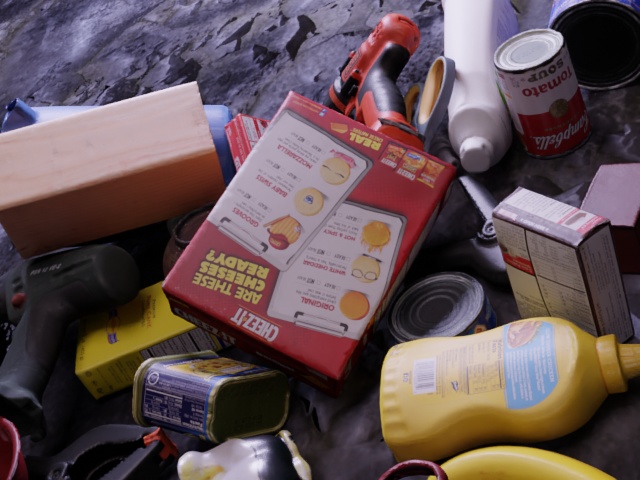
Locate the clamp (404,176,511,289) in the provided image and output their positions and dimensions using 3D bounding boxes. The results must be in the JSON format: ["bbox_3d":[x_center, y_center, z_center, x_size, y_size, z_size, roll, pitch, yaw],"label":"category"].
[{"bbox_3d":[0.142,0.007,0.909,0.120,0.039,0.172,-49,35,-10],"label":"clamp"}]

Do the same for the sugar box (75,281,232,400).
[{"bbox_3d":[-0.141,0.078,1.005,0.176,0.048,0.093,-25,34,6],"label":"sugar box"}]

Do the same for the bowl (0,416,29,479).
[{"bbox_3d":[-0.289,0.222,0.858,0.162,0.055,0.162,-25,35,18],"label":"bowl"}]

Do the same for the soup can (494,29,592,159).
[{"bbox_3d":[0.207,-0.136,0.989,0.068,0.102,0.068,-18,36,14],"label":"soup can"}]

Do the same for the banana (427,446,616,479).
[{"bbox_3d":[0.148,0.172,0.697,0.198,0.037,0.069,2,63,38],"label":"banana"}]

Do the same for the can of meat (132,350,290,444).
[{"bbox_3d":[-0.085,0.127,0.862,0.084,0.057,0.101,7,5,36],"label":"can of meat"}]

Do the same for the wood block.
[{"bbox_3d":[-0.200,-0.066,1.014,0.206,0.091,0.090,-16,60,-4],"label":"wood block"}]

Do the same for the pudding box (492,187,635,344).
[{"bbox_3d":[0.180,0.024,0.793,0.039,0.113,0.090,-38,36,-20],"label":"pudding box"}]

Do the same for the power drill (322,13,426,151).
[{"bbox_3d":[0.041,-0.111,1.058,0.185,0.057,0.187,-55,25,37],"label":"power drill"}]

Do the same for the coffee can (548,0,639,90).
[{"bbox_3d":[0.282,-0.230,1.059,0.103,0.102,0.140,-8,39,27],"label":"coffee can"}]

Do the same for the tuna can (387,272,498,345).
[{"bbox_3d":[0.098,0.066,0.866,0.086,0.033,0.086,-19,36,14],"label":"tuna can"}]

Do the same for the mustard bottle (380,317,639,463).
[{"bbox_3d":[0.141,0.102,0.767,0.192,0.058,0.096,-14,38,20],"label":"mustard bottle"}]

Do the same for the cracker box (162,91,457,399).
[{"bbox_3d":[-0.006,0.001,0.898,0.164,0.072,0.213,26,69,12],"label":"cracker box"}]

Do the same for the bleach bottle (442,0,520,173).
[{"bbox_3d":[0.156,-0.160,1.054,0.068,0.102,0.250,-16,36,24],"label":"bleach bottle"}]

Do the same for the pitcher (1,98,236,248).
[{"bbox_3d":[-0.212,-0.075,1.142,0.242,0.145,0.149,-4,-7,-5],"label":"pitcher"}]

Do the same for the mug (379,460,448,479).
[{"bbox_3d":[0.052,0.196,0.678,0.082,0.093,0.117,-12,53,31],"label":"mug"}]

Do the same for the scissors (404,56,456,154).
[{"bbox_3d":[0.087,-0.078,1.023,0.096,0.016,0.202,2,74,71],"label":"scissors"}]

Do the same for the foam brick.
[{"bbox_3d":[0.244,-0.018,0.858,0.053,0.051,0.078,2,45,38],"label":"foam brick"}]

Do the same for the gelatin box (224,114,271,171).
[{"bbox_3d":[-0.050,-0.085,1.094,0.030,0.089,0.073,-40,55,37],"label":"gelatin box"}]

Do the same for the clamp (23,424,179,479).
[{"bbox_3d":[-0.218,0.204,0.902,0.210,0.036,0.164,-29,35,5],"label":"clamp"}]
